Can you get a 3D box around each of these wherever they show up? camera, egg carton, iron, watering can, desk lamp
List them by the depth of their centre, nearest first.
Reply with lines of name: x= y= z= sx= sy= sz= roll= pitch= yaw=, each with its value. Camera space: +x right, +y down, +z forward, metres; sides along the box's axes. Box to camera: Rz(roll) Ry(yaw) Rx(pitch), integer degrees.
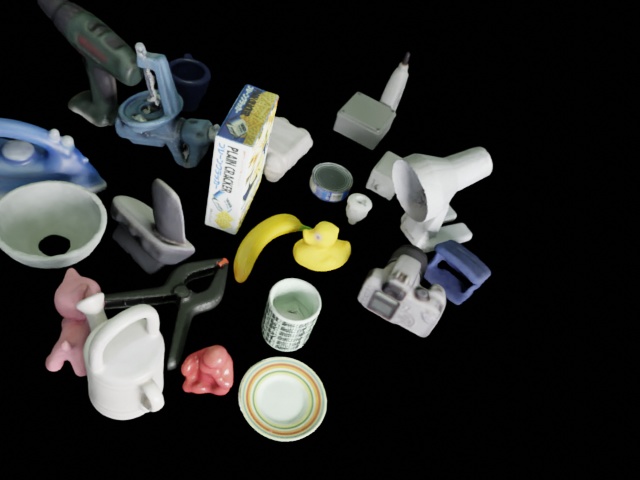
watering can: x=-0.261 y=0.145 z=0.748 sx=0.172 sy=0.194 sz=0.101 roll=28 pitch=48 yaw=7
iron: x=-0.496 y=-0.147 z=0.958 sx=0.259 sy=0.141 sz=0.118 roll=3 pitch=50 yaw=-15
camera: x=0.159 y=0.073 z=1.008 sx=0.143 sy=0.101 sz=0.137 roll=28 pitch=48 yaw=7
desk lamp: x=0.223 y=-0.082 z=1.083 sx=0.204 sy=0.213 sz=0.117 roll=-14 pitch=56 yaw=-27
egg carton: x=-0.088 y=-0.189 z=1.173 sx=0.107 sy=0.069 sz=0.150 roll=30 pitch=48 yaw=9

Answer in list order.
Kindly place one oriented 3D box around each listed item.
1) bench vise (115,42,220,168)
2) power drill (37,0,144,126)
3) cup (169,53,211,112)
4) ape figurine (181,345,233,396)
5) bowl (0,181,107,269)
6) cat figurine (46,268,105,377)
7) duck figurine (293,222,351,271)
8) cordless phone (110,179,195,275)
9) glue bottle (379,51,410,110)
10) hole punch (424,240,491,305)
bench vise: x=-0.276 y=-0.255 z=1.067 sx=0.208 sy=0.220 sz=0.121 roll=7 pitch=49 yaw=-12
power drill: x=-0.435 y=-0.332 z=1.090 sx=0.229 sy=0.208 sz=0.076 roll=30 pitch=48 yaw=9
cup: x=-0.282 y=-0.330 z=1.214 sx=0.092 sy=0.095 sz=0.117 roll=1 pitch=51 yaw=-17
ape figurine: x=-0.155 y=0.181 z=0.820 sx=0.077 sy=0.092 sz=0.076 roll=39 pitch=50 yaw=17
bowl: x=-0.425 y=-0.012 z=0.911 sx=0.167 sy=0.075 sz=0.167 roll=9 pitch=49 yaw=-10
cat figurine: x=-0.343 y=0.108 z=0.805 sx=0.067 sy=0.118 sz=0.127 roll=8 pitch=49 yaw=-11
duck figurine: x=0.009 y=0.004 z=1.028 sx=0.105 sy=0.086 sz=0.077 roll=4 pitch=50 yaw=-14
cordless phone: x=-0.268 y=-0.048 z=0.917 sx=0.147 sy=0.185 sz=0.094 roll=37 pitch=50 yaw=15
glue bottle: x=0.178 y=-0.363 z=1.337 sx=0.037 sy=0.173 sz=0.078 roll=29 pitch=48 yaw=8
hole punch: x=0.260 y=0.046 z=1.069 sx=0.108 sy=0.091 sz=0.101 roll=42 pitch=51 yaw=19
